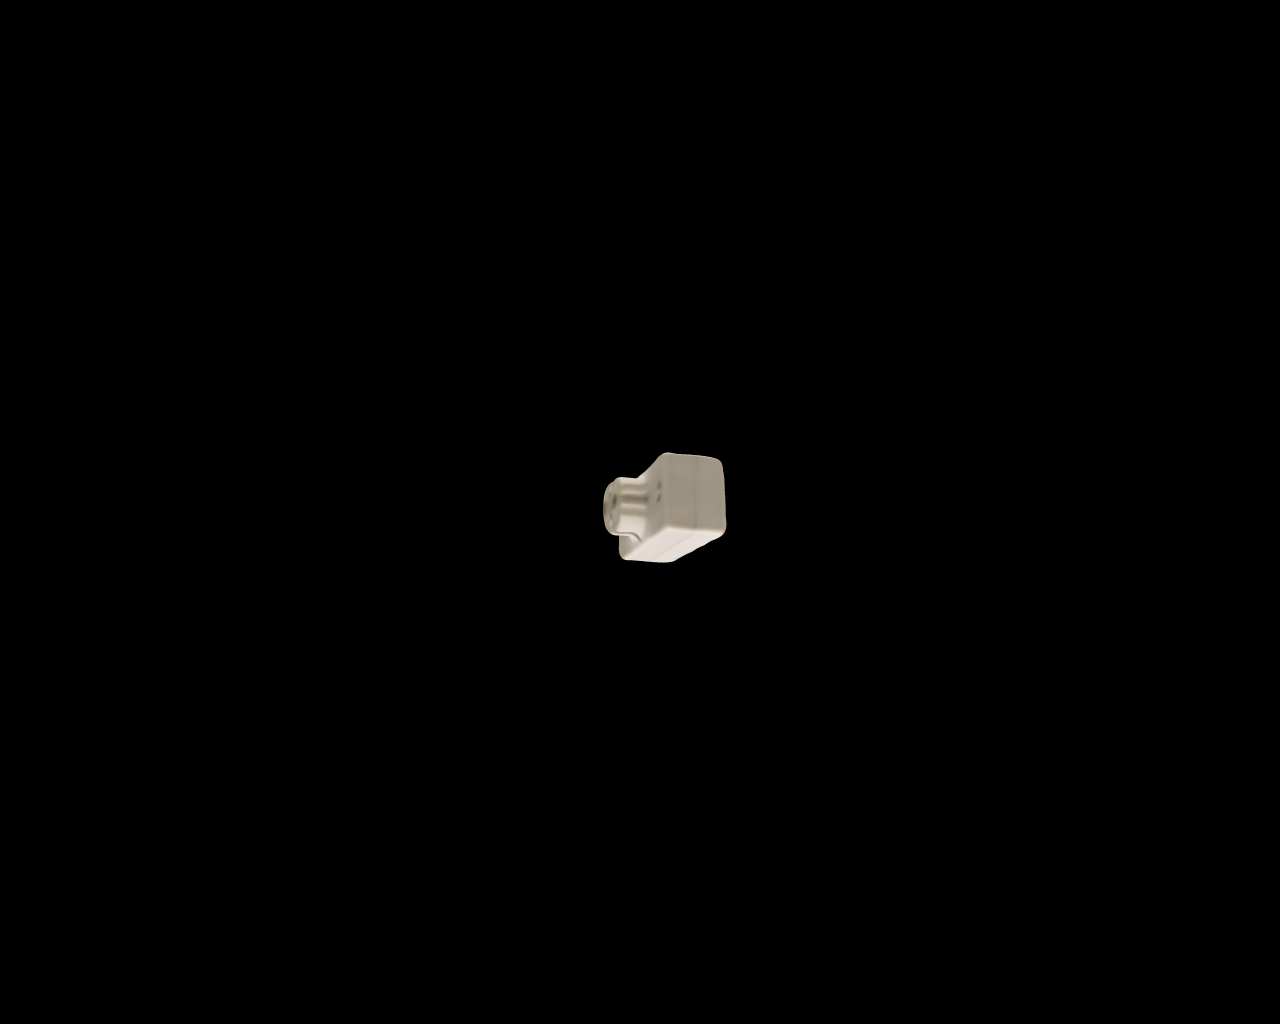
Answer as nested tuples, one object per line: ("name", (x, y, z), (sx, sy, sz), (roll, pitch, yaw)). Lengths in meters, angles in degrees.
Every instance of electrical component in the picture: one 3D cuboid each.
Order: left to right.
("electrical component", (0.001, -0.003, 0.650), (0.076, 0.047, 0.083), (6, -17, -19))
